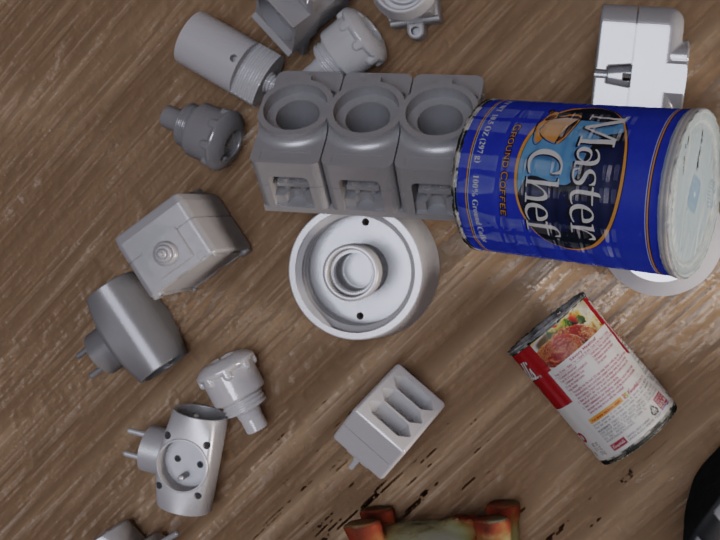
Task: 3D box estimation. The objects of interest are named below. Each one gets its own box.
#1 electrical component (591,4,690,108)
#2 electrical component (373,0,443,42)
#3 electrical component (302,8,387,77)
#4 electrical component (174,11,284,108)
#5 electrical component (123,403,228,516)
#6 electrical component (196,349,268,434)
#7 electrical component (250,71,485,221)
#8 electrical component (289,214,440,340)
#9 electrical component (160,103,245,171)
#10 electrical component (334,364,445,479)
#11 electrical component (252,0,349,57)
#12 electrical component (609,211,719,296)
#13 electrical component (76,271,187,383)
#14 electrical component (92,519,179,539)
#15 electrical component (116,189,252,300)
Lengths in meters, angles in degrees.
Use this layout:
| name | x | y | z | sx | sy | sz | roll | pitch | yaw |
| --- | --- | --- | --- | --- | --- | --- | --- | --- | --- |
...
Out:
| name | x | y | z | sx | sy | sz | roll | pitch | yaw |
| --- | --- | --- | --- | --- | --- | --- | --- | --- | --- |
| electrical component | 0.190 | -0.129 | 0.732 | 0.059 | 0.054 | 0.095 | 7 | 96 | 13 |
| electrical component | 0.035 | -0.199 | 0.763 | 0.048 | 0.055 | 0.066 | -5 | 93 | 14 |
| electrical component | -0.015 | -0.157 | 0.784 | 0.062 | 0.048 | 0.048 | -35 | 86 | 20 |
| electrical component | -0.093 | -0.155 | 0.803 | 0.081 | 0.043 | 0.043 | 31 | 100 | 9 |
| electrical component | -0.147 | 0.143 | 0.837 | 0.079 | 0.044 | 0.077 | 12 | 97 | 12 |
| electrical component | -0.092 | 0.095 | 0.822 | 0.048 | 0.048 | 0.062 | -26 | 95 | 14 |
| electrical component | 0.008 | -0.091 | 0.752 | 0.150 | 0.061 | 0.089 | 4 | 54 | 13 |
| electrical component | 0.000 | 0.000 | 0.783 | 0.108 | 0.060 | 0.108 | 1 | 94 | 13 |
| electrical component | -0.122 | -0.106 | 0.814 | 0.062 | 0.048 | 0.048 | 24 | 99 | 18 |
| electrical component | 0.014 | 0.121 | 0.791 | 0.047 | 0.066 | 0.076 | 41 | 131 | 8 |
| electrical component | -0.040 | -0.195 | 0.773 | 0.064 | 0.081 | 0.042 | -41 | 85 | -16 |
| electrical component | 0.206 | -0.024 | 0.737 | 0.080 | 0.051 | 0.080 | 1 | 94 | 13 |
| electrical component | -0.188 | 0.054 | 0.840 | 0.079 | 0.044 | 0.077 | -36 | 86 | 13 |
| electrical component | -0.170 | 0.233 | 0.850 | 0.079 | 0.043 | 0.077 | -32 | 87 | 14 |
| electrical component | -0.134 | -0.022 | 0.795 | 0.062 | 0.096 | 0.061 | -35 | 85 | 13 |
